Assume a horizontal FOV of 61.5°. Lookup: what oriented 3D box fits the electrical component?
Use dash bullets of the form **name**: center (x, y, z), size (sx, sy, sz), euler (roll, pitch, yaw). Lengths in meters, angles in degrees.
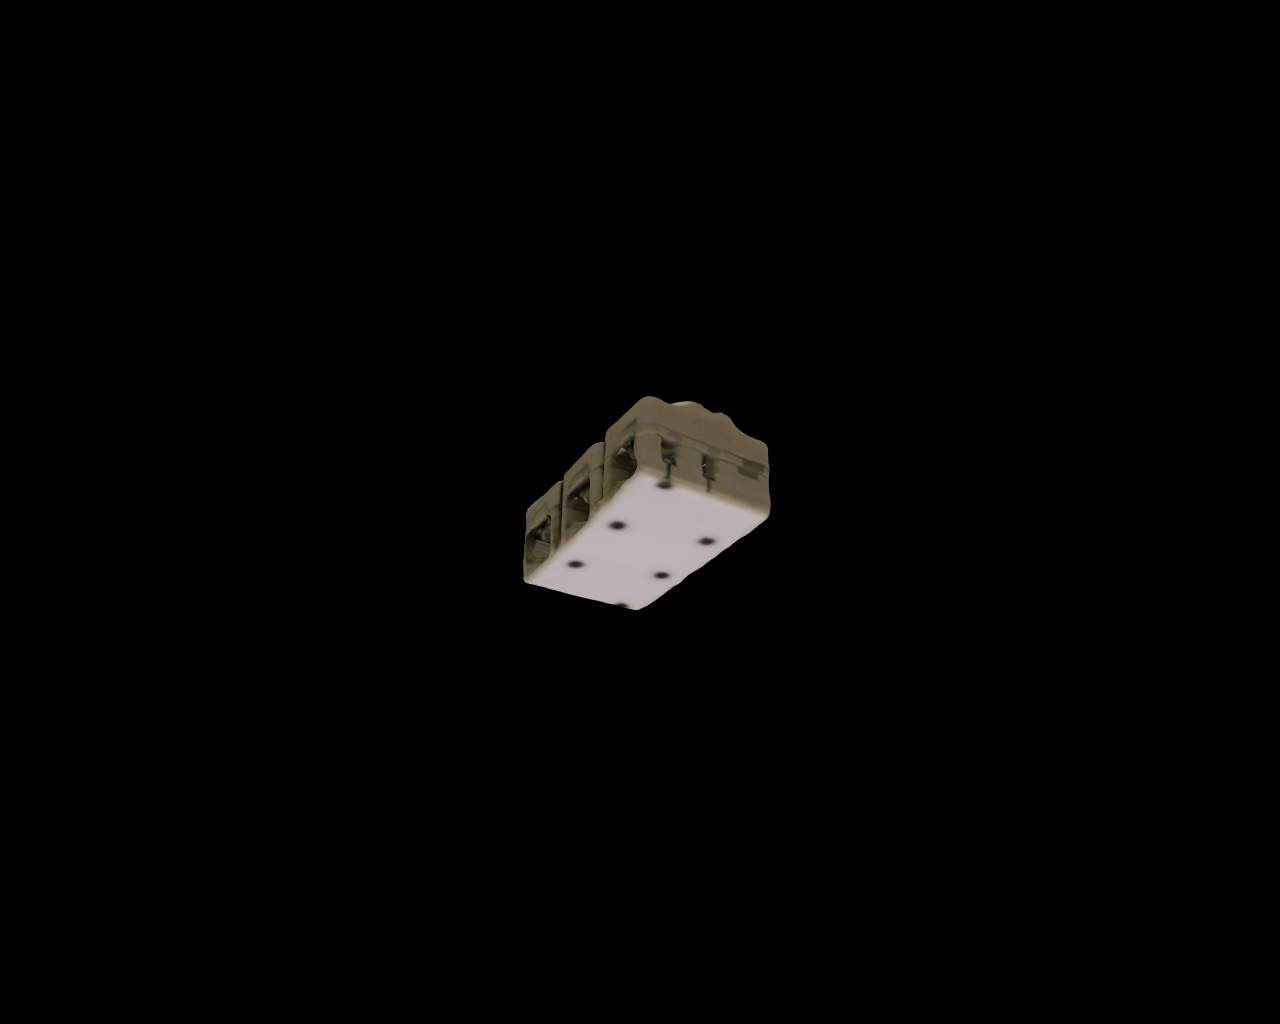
- **electrical component**: center (0.001, -0.003, 0.650), size (0.089, 0.062, 0.150), euler (18, -35, -27)
